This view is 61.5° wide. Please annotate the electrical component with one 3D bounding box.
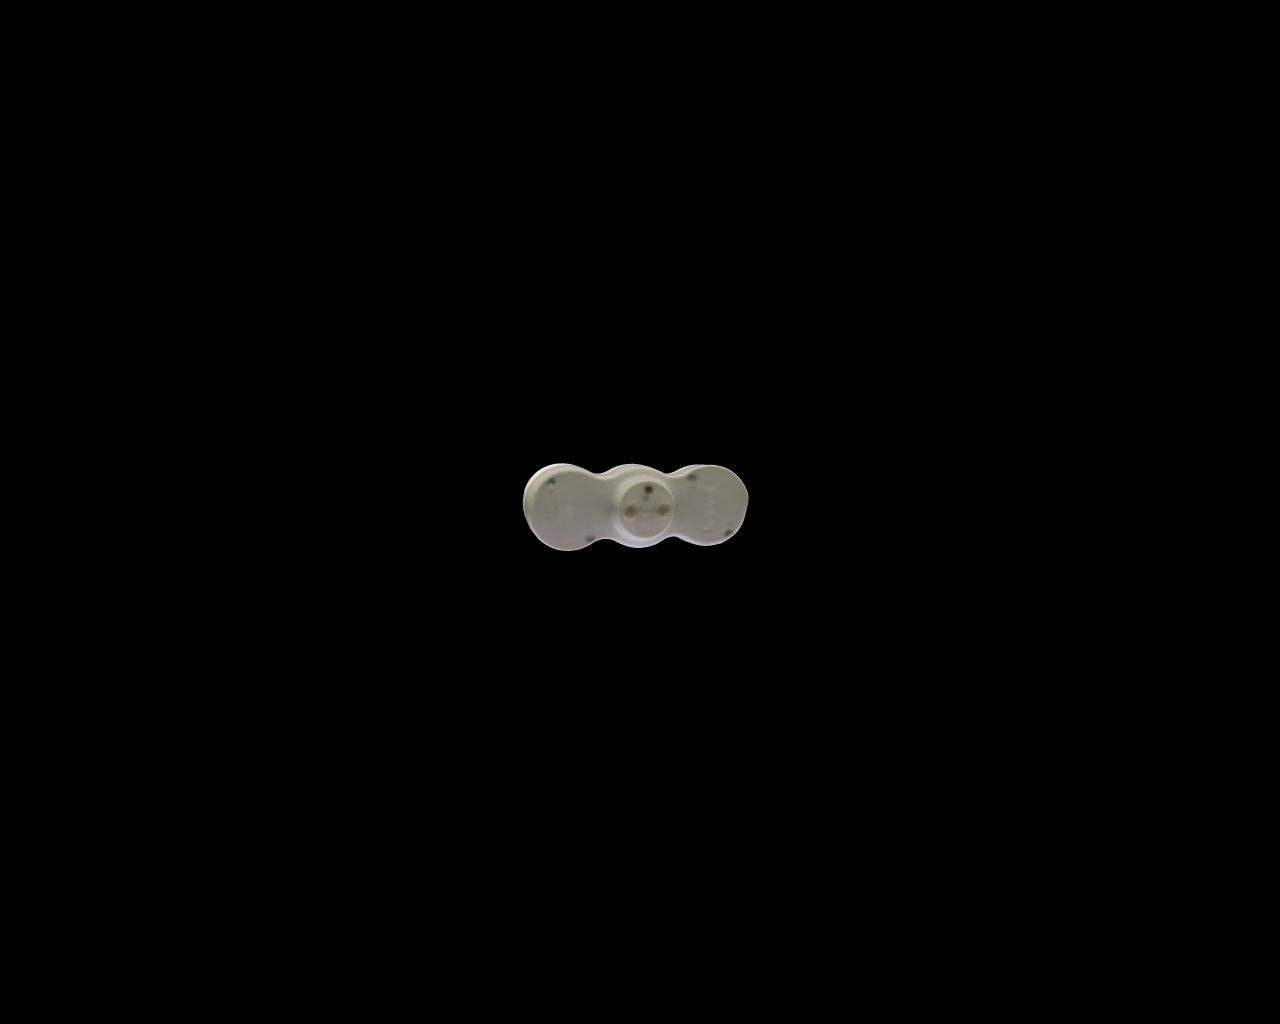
[{"bbox_3d":[0.001,-0.003,0.650,0.138,0.052,0.074,-1,4,-11],"label":"electrical component"}]
